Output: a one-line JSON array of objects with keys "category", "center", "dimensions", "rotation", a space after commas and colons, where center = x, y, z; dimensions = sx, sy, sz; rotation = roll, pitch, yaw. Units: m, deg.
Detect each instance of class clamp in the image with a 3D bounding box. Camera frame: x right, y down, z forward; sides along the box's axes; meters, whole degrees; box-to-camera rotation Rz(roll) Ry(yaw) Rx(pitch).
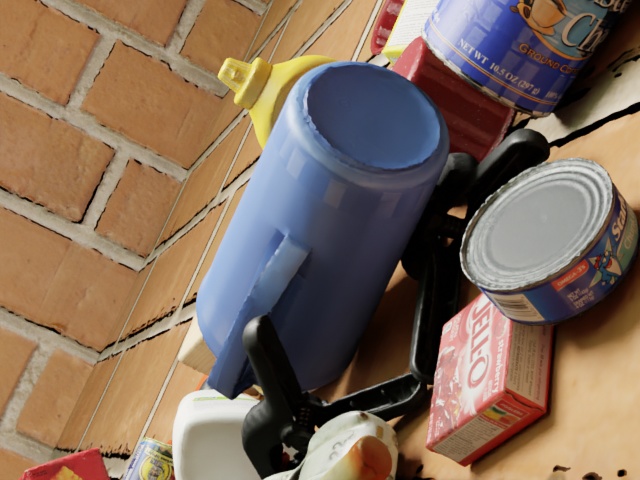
[{"category": "clamp", "center": [-0.016, 0.115, 0.712], "dimensions": [0.172, 0.120, 0.039], "rotation": [-56, 5, 43]}, {"category": "clamp", "center": [0.092, -0.016, 0.710], "dimensions": [0.210, 0.036, 0.165], "rotation": [-94, 27, -70]}]

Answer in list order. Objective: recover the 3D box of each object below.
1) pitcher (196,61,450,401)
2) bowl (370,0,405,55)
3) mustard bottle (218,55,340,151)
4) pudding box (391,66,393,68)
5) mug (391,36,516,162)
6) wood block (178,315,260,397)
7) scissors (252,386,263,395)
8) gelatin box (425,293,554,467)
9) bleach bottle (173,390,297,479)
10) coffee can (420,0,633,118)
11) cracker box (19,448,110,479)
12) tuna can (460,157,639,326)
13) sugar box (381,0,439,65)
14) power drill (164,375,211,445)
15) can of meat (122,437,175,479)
[{"category": "pitcher", "center": [-0.005, 0.001, 0.743], "dimensions": [0.243, 0.144, 0.149], "rotation": [115, 146, -50]}, {"category": "bowl", "center": [0.113, -0.240, 1.039], "dimensions": [0.162, 0.055, 0.162], "rotation": [-57, 14, 23]}, {"category": "mustard bottle", "center": [0.007, -0.093, 0.854], "dimensions": [0.096, 0.191, 0.058], "rotation": [-62, 13, 6]}, {"category": "pudding box", "center": [0.079, -0.119, 0.968], "dimensions": [0.113, 0.039, 0.090], "rotation": [-67, 14, -18]}, {"category": "mug", "center": [0.096, -0.111, 0.797], "dimensions": [0.117, 0.081, 0.093], "rotation": [-63, 11, 3]}, {"category": "wood block", "center": [-0.045, 0.058, 0.979], "dimensions": [0.206, 0.090, 0.090], "rotation": [-44, 22, 53]}, {"category": "scissors", "center": [-0.077, 0.103, 0.920], "dimensions": [0.016, 0.096, 0.202], "rotation": [-43, 22, -21]}, {"category": "gelatin box", "center": [0.091, 0.066, 0.573], "dimensions": [0.073, 0.030, 0.089], "rotation": [-48, 19, 46]}, {"category": "bleach bottle", "center": [-0.073, 0.163, 0.908], "dimensions": [0.251, 0.102, 0.068], "rotation": [169, 106, -84]}, {"category": "coffee can", "center": [0.143, -0.163, 0.668], "dimensions": [0.140, 0.102, 0.103], "rotation": [-56, 14, 26]}, {"category": "cracker box", "center": [-0.197, 0.297, 0.875], "dimensions": [0.164, 0.072, 0.214], "rotation": [-44, 63, 55]}, {"category": "tuna can", "center": [0.115, 0.001, 0.537], "dimensions": [0.086, 0.033, 0.086], "rotation": [-31, 32, 21]}, {"category": "sugar box", "center": [0.128, -0.221, 0.905], "dimensions": [0.094, 0.048, 0.176], "rotation": [10, 68, 46]}, {"category": "power drill", "center": [-0.137, 0.191, 1.151], "dimensions": [0.187, 0.057, 0.185], "rotation": [-68, 18, -11]}, {"category": "can of meat", "center": [-0.131, 0.233, 0.945], "dimensions": [0.084, 0.102, 0.058], "rotation": [-66, 12, -22]}]
